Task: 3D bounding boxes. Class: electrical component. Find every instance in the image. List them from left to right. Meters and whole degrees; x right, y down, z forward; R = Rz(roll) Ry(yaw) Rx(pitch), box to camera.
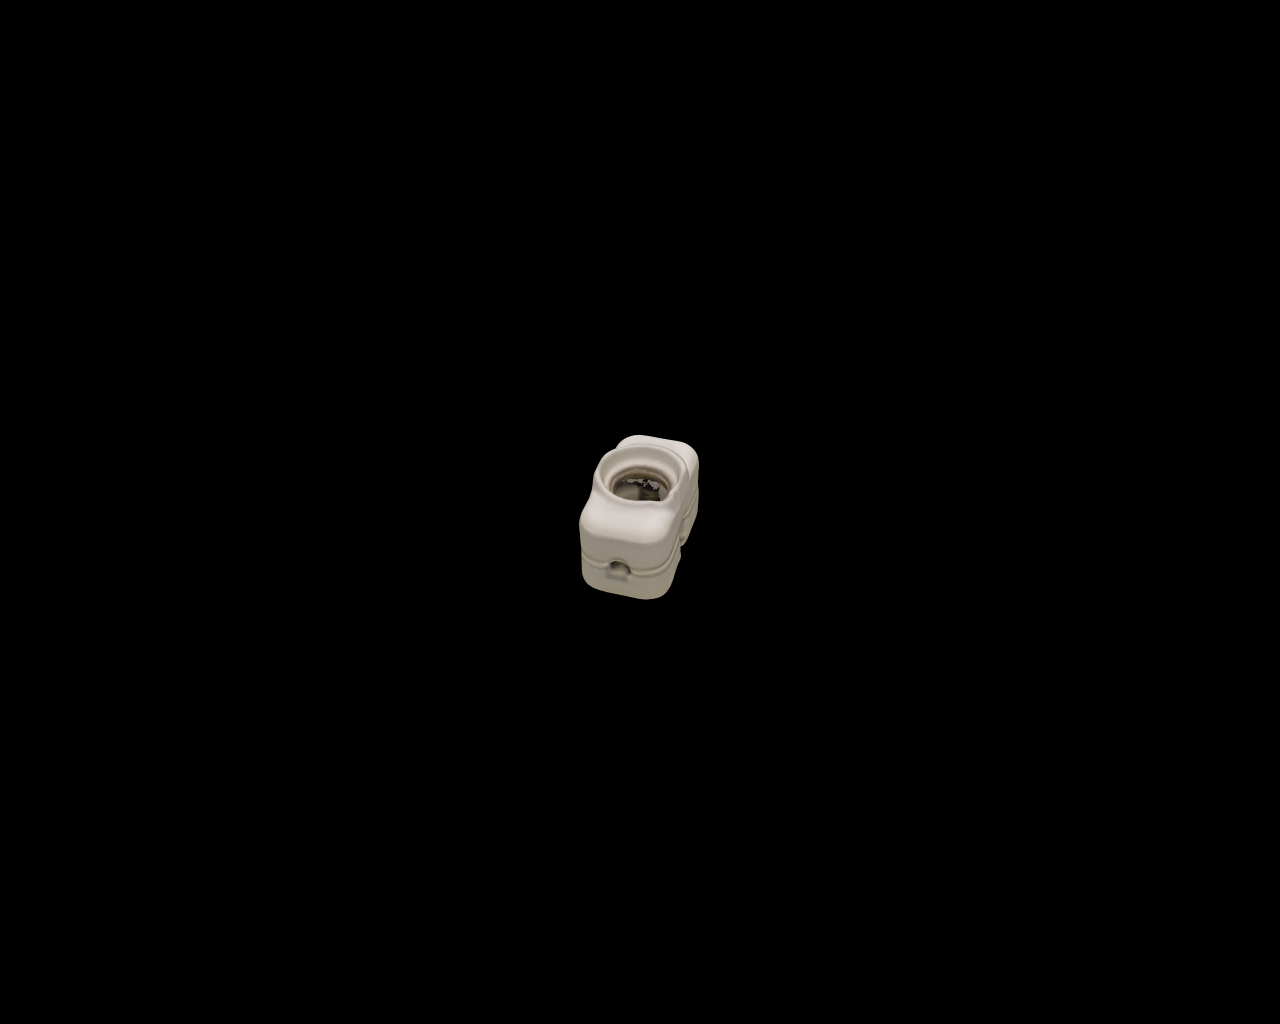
[{"bbox_3d":[0.001,-0.003,0.650,0.054,0.059,0.095,11,43,12],"label":"electrical component"}]
